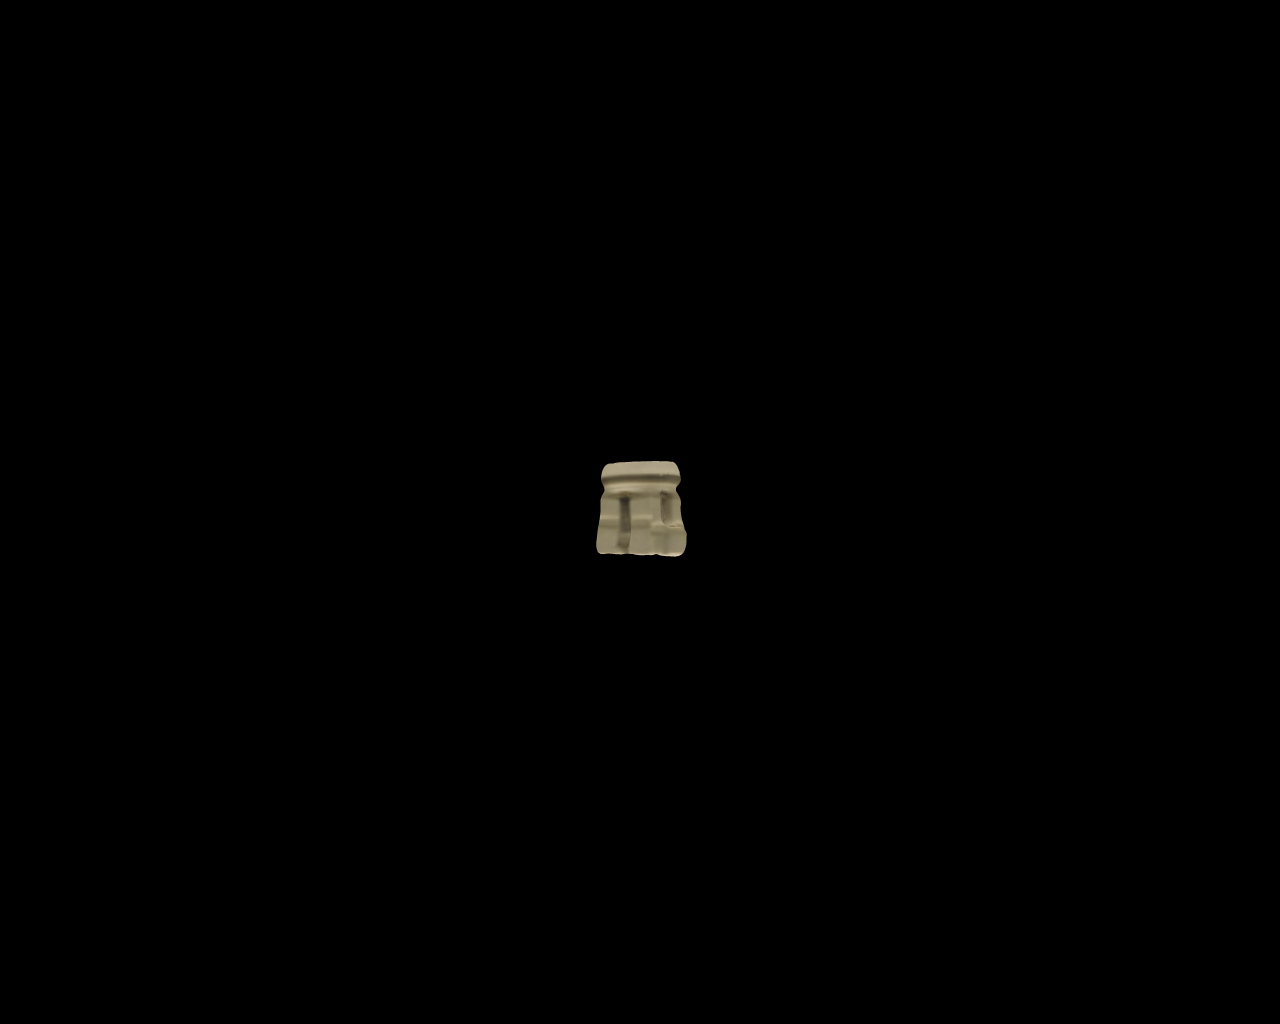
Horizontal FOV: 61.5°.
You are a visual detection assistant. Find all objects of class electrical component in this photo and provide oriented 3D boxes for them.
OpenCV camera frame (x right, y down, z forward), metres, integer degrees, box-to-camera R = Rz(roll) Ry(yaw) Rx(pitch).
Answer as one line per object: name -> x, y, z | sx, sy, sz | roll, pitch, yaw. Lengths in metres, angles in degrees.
electrical component -> 0.001, -0.003, 0.650 | 0.066, 0.055, 0.048 | -1, -2, 34
